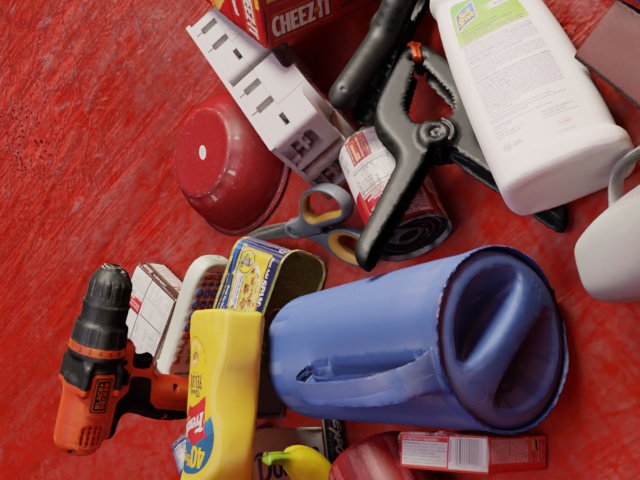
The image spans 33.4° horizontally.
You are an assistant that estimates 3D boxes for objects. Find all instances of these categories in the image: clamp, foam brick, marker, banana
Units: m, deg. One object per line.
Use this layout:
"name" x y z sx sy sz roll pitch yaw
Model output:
"clamp" 0.057 -0.175 0.907 0.039 0.120 0.171 24 103 6
"foam brick" 0.231 -0.125 0.750 0.078 0.052 0.051 50 120 37
"marker" 0.012 0.178 0.963 0.020 0.020 0.121 -22 69 43
"banana" 0.005 0.251 0.912 0.037 0.069 0.198 -3 112 53
"clamp" 0.087 -0.071 0.860 0.164 0.036 0.210 -17 58 -1

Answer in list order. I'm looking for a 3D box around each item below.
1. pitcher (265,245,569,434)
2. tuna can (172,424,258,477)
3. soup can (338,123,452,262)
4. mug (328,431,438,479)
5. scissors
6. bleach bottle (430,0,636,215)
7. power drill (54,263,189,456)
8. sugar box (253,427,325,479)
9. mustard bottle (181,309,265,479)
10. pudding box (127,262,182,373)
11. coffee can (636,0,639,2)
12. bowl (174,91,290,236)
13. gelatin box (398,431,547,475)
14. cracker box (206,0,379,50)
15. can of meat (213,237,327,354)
"pitcher" 0.055 0.087 0.832 0.243 0.149 0.145 -14 51 52
"tuna can" -0.097 0.203 1.028 0.086 0.085 0.034 -40 59 36
"soup can" 0.062 -0.042 0.906 0.069 0.068 0.102 -43 55 34
"mug" 0.057 0.217 0.870 0.117 0.093 0.081 88 160 -48
"scissors" -0.007 0.001 1.002 0.096 0.016 0.202 47 153 -2
"bleach bottle" 0.151 -0.147 0.826 0.103 0.068 0.251 -22 60 13
"power drill" -0.160 0.116 1.034 0.057 0.187 0.184 26 105 47
"sugar box" -0.032 0.256 0.946 0.048 0.093 0.176 -18 72 43
"mustard bottle" -0.084 0.156 0.902 0.096 0.058 0.191 168 107 -65
"pudding box" -0.183 0.093 1.170 0.090 0.039 0.113 37 113 42
"coffee can" 0.236 -0.209 0.720 0.140 0.102 0.103 41 113 42
"bowl" -0.101 -0.086 1.097 0.162 0.055 0.162 -8 79 46
"gelatin box" 0.116 0.161 0.816 0.089 0.073 0.030 -8 78 47
"cracker box" -0.037 -0.271 0.978 0.214 0.164 0.072 45 155 40
"can of meat" -0.052 0.052 1.016 0.084 0.057 0.102 18 88 49
